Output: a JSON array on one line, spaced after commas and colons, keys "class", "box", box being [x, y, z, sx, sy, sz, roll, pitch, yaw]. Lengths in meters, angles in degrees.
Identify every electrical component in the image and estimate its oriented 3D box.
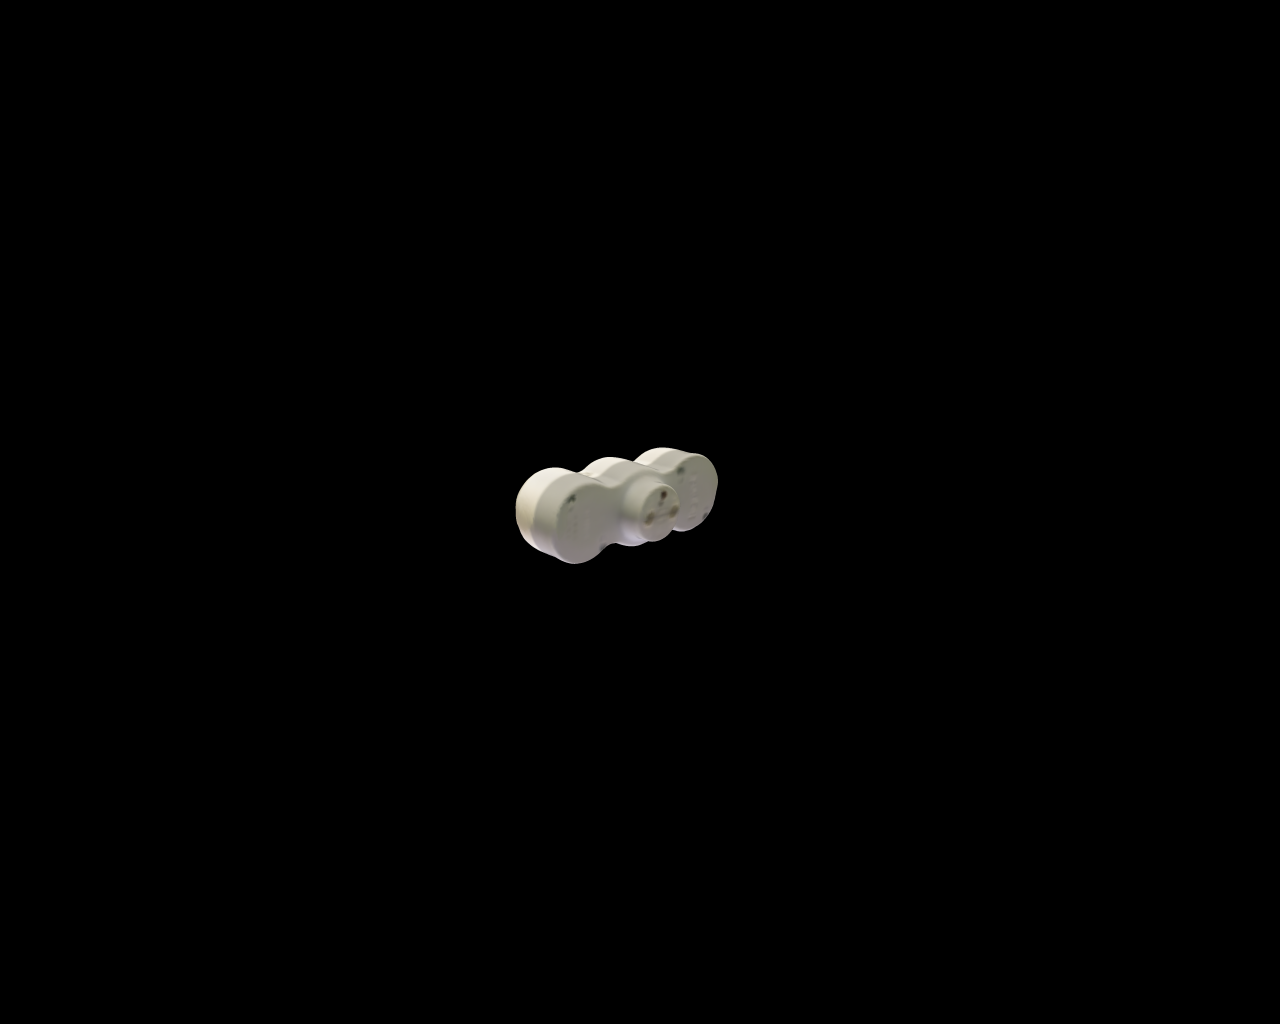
[{"class": "electrical component", "box": [0.001, -0.003, 0.650, 0.138, 0.052, 0.074, -15, 22, -40]}]
